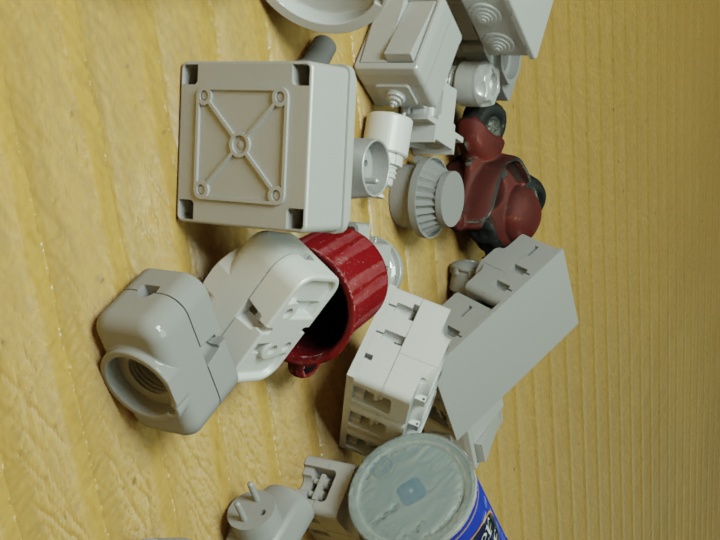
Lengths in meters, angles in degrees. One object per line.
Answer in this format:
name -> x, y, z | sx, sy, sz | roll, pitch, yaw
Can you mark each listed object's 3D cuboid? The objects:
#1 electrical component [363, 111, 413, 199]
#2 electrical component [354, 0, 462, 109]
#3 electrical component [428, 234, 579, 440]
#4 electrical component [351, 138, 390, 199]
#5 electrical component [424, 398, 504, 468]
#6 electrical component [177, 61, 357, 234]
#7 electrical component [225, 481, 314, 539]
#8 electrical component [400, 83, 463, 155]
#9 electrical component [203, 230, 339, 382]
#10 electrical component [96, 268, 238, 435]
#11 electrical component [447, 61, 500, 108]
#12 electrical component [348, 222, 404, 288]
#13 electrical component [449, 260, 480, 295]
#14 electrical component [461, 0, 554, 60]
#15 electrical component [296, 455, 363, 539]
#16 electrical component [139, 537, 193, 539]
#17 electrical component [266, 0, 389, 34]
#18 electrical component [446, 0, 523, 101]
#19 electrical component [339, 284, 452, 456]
electrical component -> 0.021, -0.100, 0.921 | 0.040, 0.040, 0.078 | 19, 79, -61
electrical component -> 0.038, -0.183, 0.914 | 0.061, 0.062, 0.096 | 53, 51, -51
electrical component -> 0.127, 0.062, 1.066 | 0.186, 0.060, 0.105 | -40, 133, -22
electrical component -> -0.029, -0.071, 0.797 | 0.079, 0.077, 0.044 | -38, 128, -52
electrical component -> 0.107, 0.158, 1.107 | 0.096, 0.061, 0.061 | -51, 137, -45
electrical component -> -0.062, -0.081, 0.705 | 0.056, 0.109, 0.108 | -7, 102, -58
electrical component -> -0.076, 0.191, 0.800 | 0.077, 0.044, 0.079 | -56, 141, -41
electrical component -> 0.062, -0.142, 0.986 | 0.081, 0.042, 0.063 | 18, 76, -61
electrical component -> -0.069, 0.022, 0.734 | 0.095, 0.059, 0.054 | -53, 156, 17
electrical component -> -0.123, 0.055, 0.677 | 0.059, 0.054, 0.095 | -53, 139, -43
electrical component -> 0.099, -0.177, 1.025 | 0.043, 0.062, 0.043 | -19, 112, -59
electrical component -> 0.000, 0.000, 0.887 | 0.057, 0.058, 0.078 | 0, 95, -58
electrical component -> 0.113, 0.022, 1.110 | 0.048, 0.048, 0.062 | -5, 106, -61
electrical component -> 0.133, -0.248, 0.957 | 0.099, 0.048, 0.099 | 49, 54, -53
electrical component -> -0.012, 0.201, 0.905 | 0.050, 0.056, 0.089 | -66, 147, -29
electrical component -> -0.128, 0.246, 0.709 | 0.074, 0.052, 0.138 | 25, 74, -60
electrical component -> -0.020, -0.229, 0.757 | 0.108, 0.108, 0.060 | 69, 33, -40
electrical component -> 0.110, -0.257, 1.031 | 0.186, 0.060, 0.105 | 49, 53, -53
electrical component -> 0.031, 0.094, 0.895 | 0.150, 0.062, 0.089 | 96, 17, -60
